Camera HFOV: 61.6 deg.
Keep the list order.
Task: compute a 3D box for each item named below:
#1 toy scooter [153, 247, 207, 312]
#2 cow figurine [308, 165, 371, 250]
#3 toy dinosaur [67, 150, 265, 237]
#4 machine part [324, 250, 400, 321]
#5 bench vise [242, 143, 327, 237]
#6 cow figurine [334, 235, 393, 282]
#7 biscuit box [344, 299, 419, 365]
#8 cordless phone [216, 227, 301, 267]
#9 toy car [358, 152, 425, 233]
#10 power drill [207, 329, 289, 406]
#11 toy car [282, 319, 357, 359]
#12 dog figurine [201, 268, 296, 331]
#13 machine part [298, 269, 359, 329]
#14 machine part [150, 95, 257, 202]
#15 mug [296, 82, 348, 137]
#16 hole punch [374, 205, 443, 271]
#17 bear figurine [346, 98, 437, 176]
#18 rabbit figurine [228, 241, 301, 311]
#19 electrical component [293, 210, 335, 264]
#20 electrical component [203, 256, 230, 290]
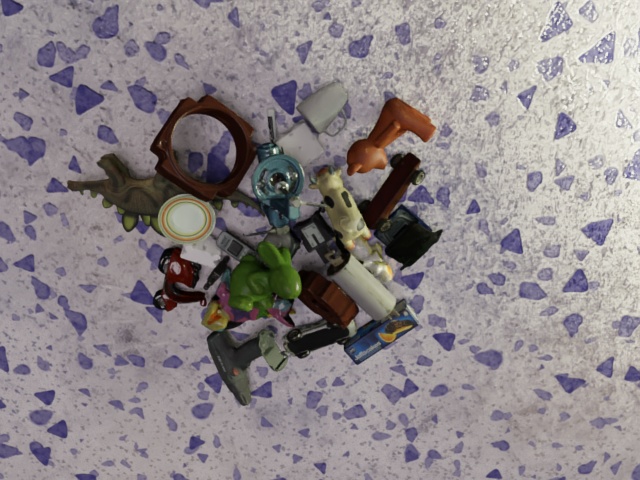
[{"bbox_3d":[-0.347,0.110,1.370,0.135,0.075,0.183,16,112,-1],"label":"toy scooter"},{"bbox_3d":[0.040,-0.087,1.240,0.085,0.127,0.195,-26,63,8],"label":"cow figurine"},{"bbox_3d":[-0.371,-0.113,1.289,0.472,0.105,0.198,0,116,0],"label":"toy dinosaur"},{"bbox_3d":[0.098,0.111,1.274,0.079,0.079,0.243,-42,109,15],"label":"machine part"},{"bbox_3d":[-0.088,-0.092,1.185,0.129,0.241,0.223,-4,112,-22],"label":"bench vise"},{"bbox_3d":[0.106,0.043,1.320,0.098,0.068,0.167,-29,101,18],"label":"cow figurine"},{"bbox_3d":[0.156,0.238,1.385,0.203,0.059,0.062,-37,102,14],"label":"biscuit box"},{"bbox_3d":[-0.152,0.008,1.321,0.184,0.089,0.146,33,108,-3],"label":"cordless phone"},{"bbox_3d":[0.169,-0.111,1.262,0.089,0.053,0.202,46,109,36],"label":"toy car"},{"bbox_3d":[-0.184,0.324,1.411,0.207,0.086,0.232,-22,101,37],"label":"power drill"},{"bbox_3d":[-0.002,0.249,1.403,0.202,0.056,0.073,-21,112,12],"label":"toy car"},{"bbox_3d":[-0.170,0.177,1.365,0.219,0.108,0.191,25,107,-7],"label":"dog figurine"},{"bbox_3d":[0.007,0.143,1.307,0.179,0.179,0.056,41,72,-10],"label":"machine part"},{"bbox_3d":[-0.254,-0.203,1.196,0.201,0.087,0.201,35,77,-24],"label":"machine part"},{"bbox_3d":[0.019,-0.294,1.210,0.107,0.081,0.109,-45,95,7],"label":"mug"},{"bbox_3d":[0.207,-0.009,1.297,0.115,0.092,0.142,30,108,-38],"label":"hole punch"},{"bbox_3d":[0.150,-0.213,1.208,0.132,0.120,0.195,30,109,-10],"label":"bear figurine"},{"bbox_3d":[-0.108,0.088,1.230,0.170,0.121,0.159,-3,76,35],"label":"rabbit figurine"},{"bbox_3d":[-0.003,-0.004,1.298,0.075,0.048,0.119,-34,98,18],"label":"electrical component"},{"bbox_3d":[-0.261,0.083,1.360,0.021,0.094,0.063,36,144,-11],"label":"electrical component"}]
